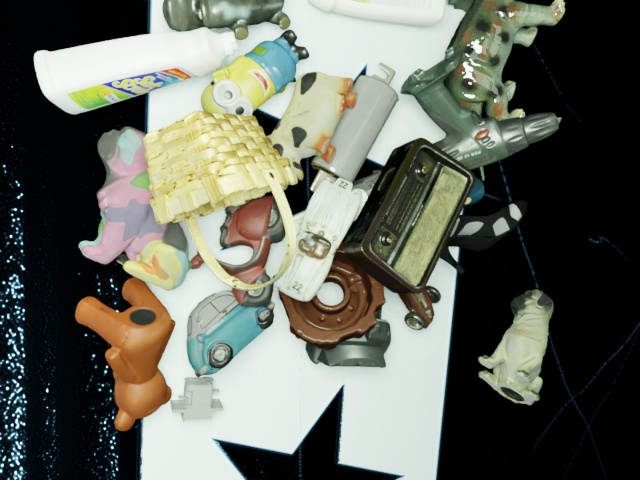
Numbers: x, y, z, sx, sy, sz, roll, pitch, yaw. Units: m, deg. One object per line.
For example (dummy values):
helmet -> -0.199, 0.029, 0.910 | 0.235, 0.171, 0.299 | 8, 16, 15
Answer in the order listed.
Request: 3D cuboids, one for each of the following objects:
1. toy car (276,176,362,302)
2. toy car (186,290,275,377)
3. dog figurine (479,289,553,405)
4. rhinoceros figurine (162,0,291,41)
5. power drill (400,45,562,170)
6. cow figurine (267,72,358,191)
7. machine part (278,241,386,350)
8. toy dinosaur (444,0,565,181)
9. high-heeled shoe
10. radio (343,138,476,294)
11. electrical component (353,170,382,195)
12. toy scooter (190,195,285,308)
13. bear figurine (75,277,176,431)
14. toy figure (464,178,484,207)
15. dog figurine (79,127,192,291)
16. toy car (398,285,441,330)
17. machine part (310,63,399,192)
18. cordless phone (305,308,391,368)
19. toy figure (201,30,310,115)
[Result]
toy car -> -0.002, -0.003, 0.835 | 0.074, 0.056, 0.201 | 25, 89, 6
toy car -> -0.153, 0.133, 0.843 | 0.161, 0.109, 0.103 | -42, 92, -18
dog figurine -> 0.414, 0.213, 1.073 | 0.190, 0.121, 0.172 | -50, 146, -25
rhinoceros figurine -> -0.130, -0.339, 0.776 | 0.190, 0.112, 0.073 | -23, 134, -29
power drill -> 0.247, -0.212, 0.886 | 0.232, 0.086, 0.207 | -26, 124, 29
cow figurine -> -0.035, -0.167, 0.828 | 0.127, 0.085, 0.195 | 23, 87, 19
machine part -> 0.017, 0.089, 0.879 | 0.179, 0.056, 0.179 | 1, 67, -3
toy dinosaur -> 0.279, -0.317, 0.929 | 0.192, 0.131, 0.404 | 14, 99, -8
high-heeled shoe -> 0.273, -0.042, 1.002 | 0.249, 0.086, 0.145 | -38, 82, -27
radio -> 0.141, -0.041, 0.856 | 0.131, 0.073, 0.229 | 34, 72, -17
electrical component -> 0.069, -0.066, 0.921 | 0.119, 0.048, 0.074 | -25, 105, -17
toy scooter -> -0.127, 0.009, 0.839 | 0.135, 0.075, 0.184 | 10, 72, 5
bear figurine -> -0.282, 0.175, 0.808 | 0.120, 0.132, 0.195 | -30, 145, -48
toy figure -> 0.219, -0.083, 0.965 | 0.154, 0.064, 0.057 | -8, 98, -20
dog figurine -> -0.246, -0.056, 0.777 | 0.191, 0.108, 0.219 | 26, 86, -21
toy car -> 0.157, 0.071, 0.957 | 0.202, 0.053, 0.089 | 56, 48, -17
machine part -> 0.058, -0.178, 0.884 | 0.079, 0.079, 0.243 | 31, 86, -22
cordless phone -> 0.055, 0.128, 0.940 | 0.146, 0.089, 0.184 | 6, 85, -20
toy figure -> -0.099, -0.240, 0.816 | 0.082, 0.089, 0.180 | 44, 73, -5
